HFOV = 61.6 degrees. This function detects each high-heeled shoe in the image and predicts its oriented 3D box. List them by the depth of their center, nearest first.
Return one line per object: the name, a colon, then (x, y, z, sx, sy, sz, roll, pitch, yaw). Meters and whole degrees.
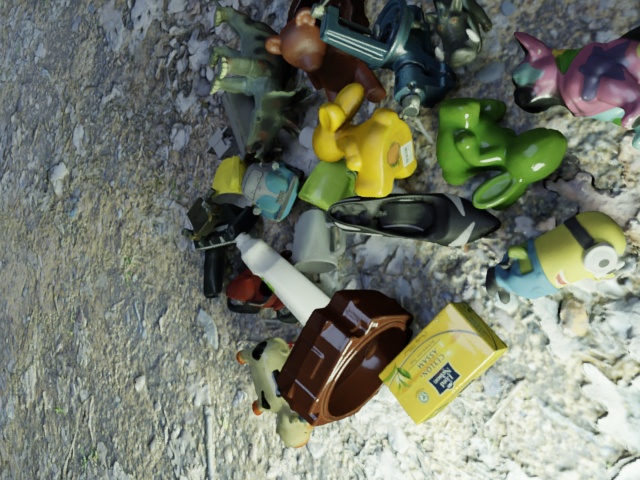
high-heeled shoe: (0.136, -0.038, 0.826, 0.249, 0.145, 0.086, 1, 85, 40)

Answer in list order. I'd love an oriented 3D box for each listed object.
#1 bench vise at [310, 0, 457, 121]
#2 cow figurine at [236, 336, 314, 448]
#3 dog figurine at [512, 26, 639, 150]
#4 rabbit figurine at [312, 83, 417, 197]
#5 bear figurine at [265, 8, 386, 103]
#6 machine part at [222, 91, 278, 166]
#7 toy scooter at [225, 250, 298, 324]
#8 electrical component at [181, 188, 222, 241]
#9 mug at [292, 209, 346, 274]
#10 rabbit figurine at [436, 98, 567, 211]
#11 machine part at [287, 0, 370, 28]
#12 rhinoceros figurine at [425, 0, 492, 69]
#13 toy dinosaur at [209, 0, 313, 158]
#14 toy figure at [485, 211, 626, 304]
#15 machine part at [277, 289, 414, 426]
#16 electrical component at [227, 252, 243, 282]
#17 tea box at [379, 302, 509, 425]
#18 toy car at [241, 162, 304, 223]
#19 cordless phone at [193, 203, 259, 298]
bench vise: (0.095, -0.302, 0.854, 0.129, 0.240, 0.223, 152, 130, -63)
cow figurine: (-0.063, 0.265, 0.947, 0.127, 0.085, 0.195, -31, 72, 39)
dog figurine: (0.362, -0.231, 0.702, 0.191, 0.108, 0.219, -55, 53, 20)
rabbit figurine: (0.049, -0.157, 0.858, 0.173, 0.162, 0.122, 18, 53, 43)
bear figurine: (0.009, -0.300, 0.931, 0.120, 0.195, 0.132, -28, 68, 29)
machine part: (-0.148, -0.240, 1.122, 0.079, 0.079, 0.243, -37, 63, 29)
toy scooter: (-0.104, 0.082, 1.041, 0.184, 0.075, 0.135, 6, 90, 32)
electrical component: (-0.236, -0.046, 1.068, 0.102, 0.045, 0.078, -42, 63, 26)
mug: (-0.002, -0.003, 0.972, 0.110, 0.080, 0.107, -23, 62, 43)
rabbit figurine: (0.253, -0.121, 0.761, 0.170, 0.121, 0.159, 21, 104, 41)
machine part: (0.012, -0.421, 1.035, 0.179, 0.056, 0.179, -7, 78, 38)
rhinoceros figurine: (0.213, -0.349, 0.832, 0.073, 0.112, 0.190, -18, 65, 33)
toy dinosaur: (-0.123, -0.361, 1.086, 0.131, 0.192, 0.405, 126, 145, -50)
toy figure: (0.312, 0.025, 0.721, 0.180, 0.082, 0.089, -26, 71, 36)
machine part: (0.046, 0.180, 0.830, 0.087, 0.201, 0.201, 35, 105, 32)
electrical component: (-0.158, 0.053, 1.123, 0.094, 0.021, 0.063, -21, 70, 35)
tea box: (0.182, 0.183, 0.806, 0.169, 0.068, 0.098, -52, 59, 19)
toy car: (-0.095, -0.105, 1.012, 0.162, 0.103, 0.109, -108, 42, -70)
cordless phone: (-0.199, 0.025, 1.110, 0.147, 0.088, 0.184, -11, 74, 36)
